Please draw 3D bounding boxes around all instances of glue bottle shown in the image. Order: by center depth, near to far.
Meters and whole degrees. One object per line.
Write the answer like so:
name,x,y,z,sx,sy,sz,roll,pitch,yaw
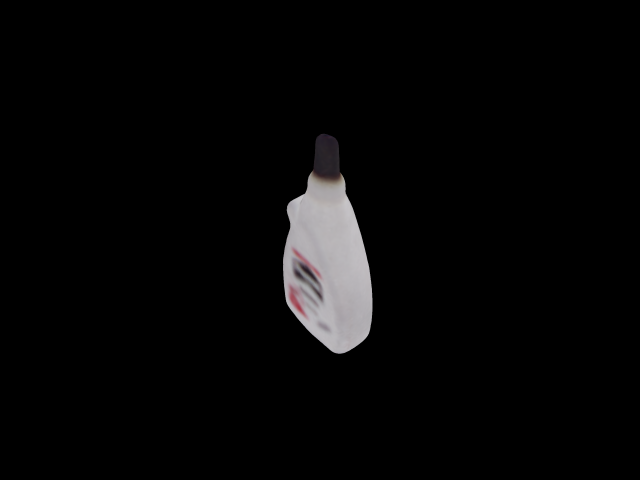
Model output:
glue bottle,0.004,0.001,0.400,0.037,0.173,0.078,-31,50,-29
